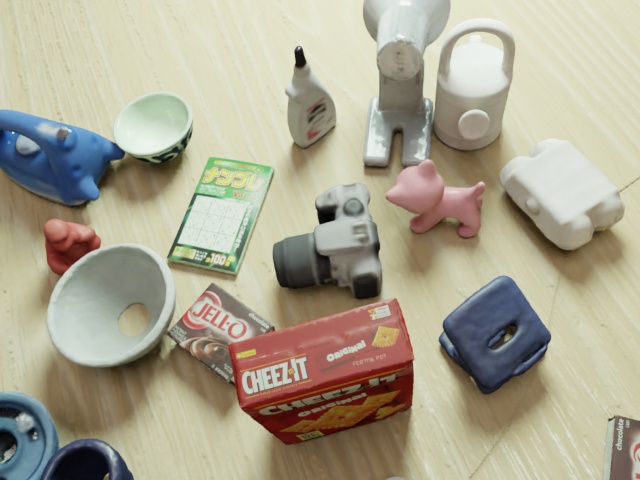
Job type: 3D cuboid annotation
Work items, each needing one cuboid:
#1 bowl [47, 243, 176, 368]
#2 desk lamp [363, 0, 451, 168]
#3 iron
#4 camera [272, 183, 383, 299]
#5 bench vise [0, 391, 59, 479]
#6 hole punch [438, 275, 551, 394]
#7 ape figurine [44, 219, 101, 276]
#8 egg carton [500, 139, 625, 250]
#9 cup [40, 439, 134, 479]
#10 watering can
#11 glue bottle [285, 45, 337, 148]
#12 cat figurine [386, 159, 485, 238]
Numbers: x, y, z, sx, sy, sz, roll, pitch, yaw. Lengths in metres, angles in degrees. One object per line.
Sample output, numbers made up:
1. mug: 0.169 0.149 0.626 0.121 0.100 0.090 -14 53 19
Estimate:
1. bowl: -0.259 0.093 0.748 0.167 0.075 0.167 -3 63 6
2. desk lamp: 0.115 -0.239 0.786 0.117 0.214 0.203 3 64 10
3. iron: -0.436 -0.148 0.858 0.257 0.142 0.119 16 67 15
4. camera: 0.007 0.003 0.742 0.136 0.101 0.143 -10 62 3
5. bench vise: -0.392 0.217 0.622 0.207 0.220 0.121 7 65 12
6. hole punch: 0.206 0.110 0.665 0.109 0.091 0.101 -36 64 -10
7. ape figurine: -0.352 0.004 0.797 0.078 0.092 0.076 -32 63 -8
8. egg carton: 0.312 -0.061 0.749 0.107 0.069 0.150 -31 63 -8
9. cup: -0.239 0.283 0.638 0.117 0.095 0.092 38 74 23
10. watering can: 0.209 -0.210 0.769 0.101 0.194 0.172 -16 62 0
11. glue bottle: -0.019 -0.207 0.811 0.037 0.173 0.078 40 75 24
12. cat figurine: 0.151 -0.060 0.744 0.127 0.118 0.067 2 64 9
